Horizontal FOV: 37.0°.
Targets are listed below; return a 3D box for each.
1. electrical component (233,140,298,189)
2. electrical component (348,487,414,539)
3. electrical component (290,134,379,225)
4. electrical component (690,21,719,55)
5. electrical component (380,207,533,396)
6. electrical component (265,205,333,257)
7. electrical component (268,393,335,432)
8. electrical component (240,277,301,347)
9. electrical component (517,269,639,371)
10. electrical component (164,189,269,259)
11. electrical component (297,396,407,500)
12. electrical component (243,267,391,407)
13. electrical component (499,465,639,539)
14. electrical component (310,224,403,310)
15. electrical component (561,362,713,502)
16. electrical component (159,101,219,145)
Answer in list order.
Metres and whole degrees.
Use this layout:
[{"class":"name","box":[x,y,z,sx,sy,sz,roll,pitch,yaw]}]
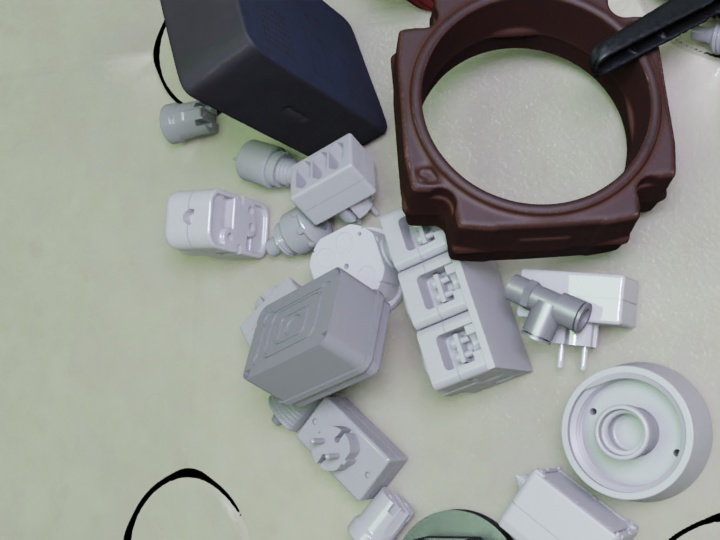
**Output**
[{"class":"electrical component","box":[-0.079,-0.095,1.003,0.078,0.040,0.040,20,93,29]},{"class":"electrical component","box":[0.019,0.212,0.910,0.040,0.040,0.046,40,97,27]},{"class":"electrical component","box":[-0.013,-0.068,0.949,0.066,0.076,0.047,-27,38,22]},{"class":"electrical component","box":[0.284,-0.176,0.822,0.061,0.035,0.035,19,92,31]},{"class":"electrical component","box":[0.075,0.021,0.876,0.062,0.089,0.150,-24,72,23]},{"class":"electrical component","box":[-0.059,-0.033,0.983,0.062,0.048,0.048,-29,71,29]},{"class":"electrical component","box":[-0.050,0.108,0.958,0.081,0.043,0.043,-48,65,14]},{"class":"electrical component","box":[-0.072,0.040,0.975,0.065,0.047,0.076,-46,36,6]},{"class":"electrical component","box":[0.170,0.041,0.847,0.083,0.047,0.075,4,85,29]},{"class":"electrical component","box":[-0.135,-0.041,0.994,0.059,0.095,0.053,-1,83,28]},{"class":"electrical component","box":[-0.016,0.151,0.915,0.083,0.076,0.047,42,103,26]},{"class":"electrical component","box":[-0.035,0.057,0.877,0.113,0.057,0.078,-28,38,41]},{"class":"electrical component","box":[0.153,0.195,0.826,0.096,0.062,0.061,37,101,27]},{"class":"electrical component","box":[0.000,0.000,0.942,0.080,0.051,0.080,-4,81,28]},{"class":"electrical component","box":[0.204,0.122,0.809,0.108,0.060,0.108,-4,81,28]},{"class":"electrical component","box":[-0.168,-0.147,1.060,0.046,0.040,0.040,-8,79,21]}]
